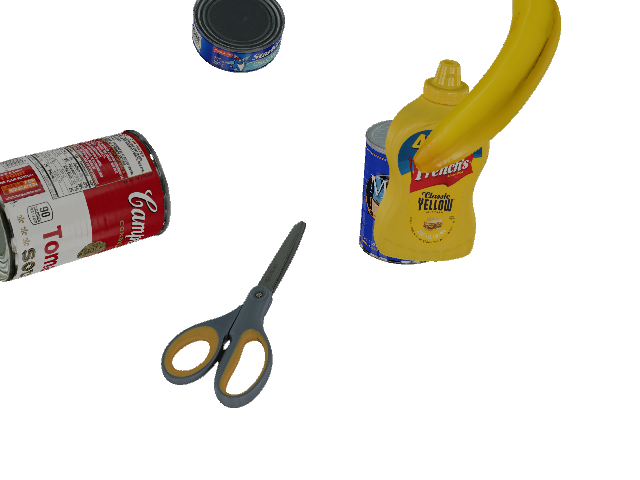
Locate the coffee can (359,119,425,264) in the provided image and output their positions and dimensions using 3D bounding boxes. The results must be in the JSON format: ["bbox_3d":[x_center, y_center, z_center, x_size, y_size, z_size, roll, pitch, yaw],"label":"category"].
[{"bbox_3d":[0.100,-0.058,1.244,0.103,0.140,0.103,2,28,-1],"label":"coffee can"}]

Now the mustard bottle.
[{"bbox_3d":[0.107,-0.075,0.999,0.096,0.192,0.058,2,28,-7],"label":"mustard bottle"}]

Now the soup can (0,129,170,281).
[{"bbox_3d":[-0.150,-0.022,0.636,0.102,0.068,0.069,-19,10,-32],"label":"soup can"}]

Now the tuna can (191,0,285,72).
[{"bbox_3d":[-0.078,-0.199,1.001,0.086,0.086,0.034,0,-32,-11],"label":"tuna can"}]

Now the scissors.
[{"bbox_3d":[-0.069,0.053,0.866,0.096,0.016,0.201,0,43,8],"label":"scissors"}]

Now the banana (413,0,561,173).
[{"bbox_3d":[0.136,-0.127,0.802,0.070,0.197,0.037,0,-37,46],"label":"banana"}]
